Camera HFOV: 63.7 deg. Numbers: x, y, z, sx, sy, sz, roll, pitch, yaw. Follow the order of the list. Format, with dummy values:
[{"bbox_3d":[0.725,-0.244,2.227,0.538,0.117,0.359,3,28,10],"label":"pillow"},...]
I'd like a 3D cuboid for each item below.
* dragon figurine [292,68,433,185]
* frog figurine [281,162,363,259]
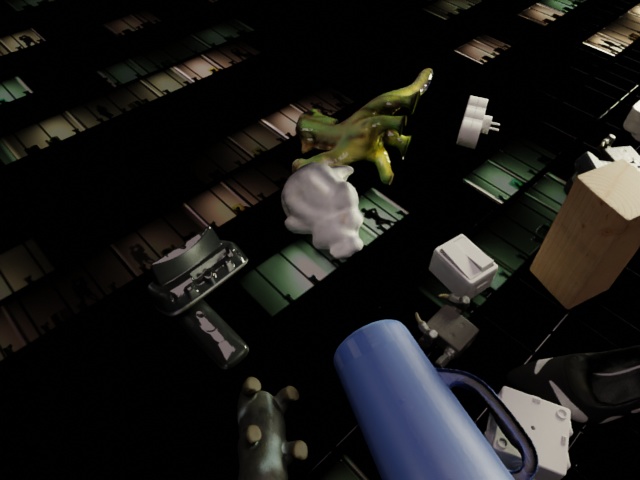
[{"bbox_3d":[0.067,-0.236,1.020,0.243,0.119,0.420,11,48,19],"label":"dragon figurine"},{"bbox_3d":[0.003,-0.042,0.837,0.136,0.121,0.163,-22,54,23],"label":"frog figurine"}]
